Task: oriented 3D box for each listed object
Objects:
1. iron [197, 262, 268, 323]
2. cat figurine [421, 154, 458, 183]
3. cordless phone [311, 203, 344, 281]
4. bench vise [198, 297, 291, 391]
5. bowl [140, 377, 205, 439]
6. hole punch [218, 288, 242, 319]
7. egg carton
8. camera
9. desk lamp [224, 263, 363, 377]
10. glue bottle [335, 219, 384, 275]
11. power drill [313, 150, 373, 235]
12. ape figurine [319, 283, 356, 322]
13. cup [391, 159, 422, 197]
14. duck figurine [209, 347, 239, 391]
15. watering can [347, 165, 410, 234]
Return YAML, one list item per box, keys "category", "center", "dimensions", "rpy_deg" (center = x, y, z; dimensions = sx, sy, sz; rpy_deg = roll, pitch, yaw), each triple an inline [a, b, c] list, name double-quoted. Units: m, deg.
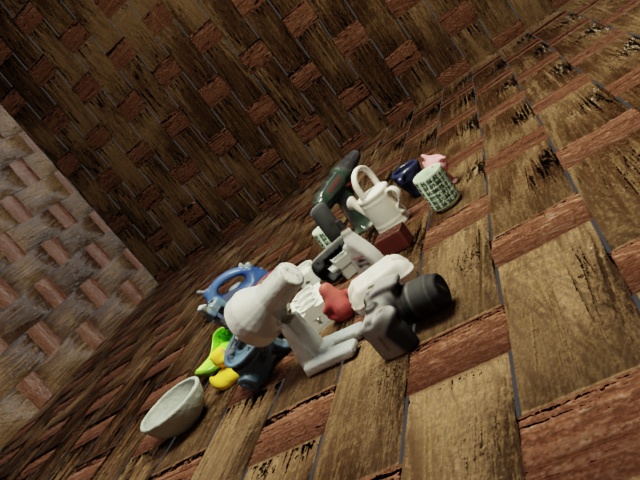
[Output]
- category: "iron"
  center: [-0.273, 0.153, 1.891]
  dimensions: [0.258, 0.141, 0.118]
  rpy_deg: [-39, 13, -3]
- category: "cat figurine"
  center: [0.312, -0.191, 1.547]
  dimensions: [0.067, 0.118, 0.127]
  rpy_deg: [-38, 13, -2]
- category: "cordless phone"
  center: [0.014, 0.005, 1.521]
  dimensions: [0.148, 0.185, 0.094]
  rpy_deg: [-41, 13, -15]
- category: "bench vise"
  center: [-0.169, 0.197, 1.270]
  dimensions: [0.121, 0.220, 0.207]
  rpy_deg: [-32, 14, 23]
- category: "bowl"
  center: [-0.324, 0.398, 1.316]
  dimensions: [0.167, 0.075, 0.167]
  rpy_deg: [-36, 13, 10]
- category: "hole punch"
  center: [-0.264, 0.214, 1.766]
  dimensions: [0.108, 0.091, 0.101]
  rpy_deg: [-32, 14, 26]
- category: "egg carton"
  center: [0.126, 0.092, 1.169]
  dimensions: [0.150, 0.069, 0.107]
  rpy_deg: [-37, 13, 2]
- category: "camera"
  center: [0.145, 0.111, 0.980]
  dimensions: [0.136, 0.101, 0.143]
  rpy_deg: [-30, 15, 31]
- category: "desk lamp"
  center: [-0.055, 0.155, 1.119]
  dimensions: [0.203, 0.214, 0.118]
  rpy_deg: [-31, 15, 29]
- category: "glue bottle"
  center: [0.088, 0.023, 1.284]
  dimensions: [0.078, 0.173, 0.037]
  rpy_deg: [-25, 18, 43]
- category: "power drill"
  center: [0.093, -0.131, 1.733]
  dimensions: [0.230, 0.208, 0.075]
  rpy_deg: [-44, 14, -24]
- category: "ape figurine"
  center: [0.033, 0.130, 1.244]
  dimensions: [0.078, 0.092, 0.076]
  rpy_deg: [-37, 13, 3]
- category: "cup"
  center: [0.264, -0.167, 1.651]
  dimensions: [0.091, 0.095, 0.118]
  rpy_deg: [-29, 15, 33]
- category: "duck figurine"
  center: [-0.230, 0.301, 1.377]
  dimensions: [0.105, 0.086, 0.077]
  rpy_deg: [-42, 14, -19]
- category: "watering can"
  center: [0.144, -0.112, 1.556]
  dimensions: [0.172, 0.194, 0.101]
  rpy_deg: [-31, 15, 28]
